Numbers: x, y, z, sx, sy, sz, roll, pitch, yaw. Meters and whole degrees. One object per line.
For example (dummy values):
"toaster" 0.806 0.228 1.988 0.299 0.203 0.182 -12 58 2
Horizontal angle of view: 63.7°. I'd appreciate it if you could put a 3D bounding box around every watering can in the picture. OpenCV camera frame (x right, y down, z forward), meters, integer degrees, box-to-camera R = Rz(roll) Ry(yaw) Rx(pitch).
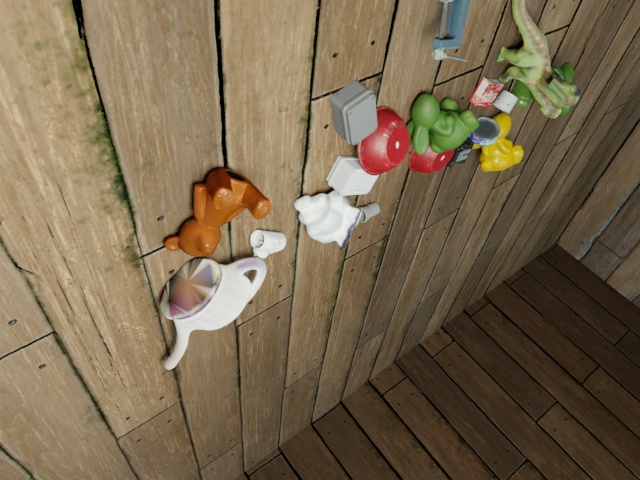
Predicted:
"watering can" -0.266 0.158 1.136 0.347 0.105 0.221 -44 151 1

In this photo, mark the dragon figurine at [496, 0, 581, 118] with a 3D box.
"dragon figurine" 0.564 -0.436 1.289 0.122 0.246 0.405 -41 154 5

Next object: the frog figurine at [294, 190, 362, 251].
"frog figurine" 0.004 -0.062 1.230 0.159 0.126 0.135 21 127 -20
